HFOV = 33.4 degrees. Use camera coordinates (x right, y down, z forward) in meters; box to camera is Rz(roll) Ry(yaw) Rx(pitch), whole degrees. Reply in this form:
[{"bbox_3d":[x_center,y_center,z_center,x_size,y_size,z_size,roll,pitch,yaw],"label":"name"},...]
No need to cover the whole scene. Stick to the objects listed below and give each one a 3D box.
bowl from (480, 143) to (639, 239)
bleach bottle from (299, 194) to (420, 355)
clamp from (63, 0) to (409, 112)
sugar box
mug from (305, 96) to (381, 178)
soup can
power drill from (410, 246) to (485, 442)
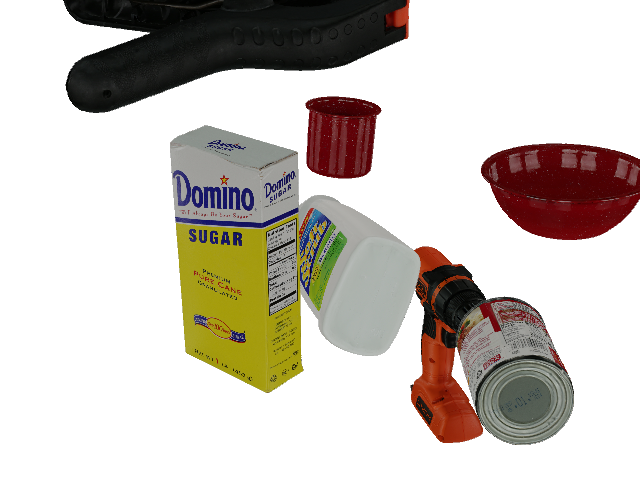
[{"bbox_3d":[0.235,-0.043,1.025,0.162,0.055,0.162,-2,24,1],"label":"bowl"},{"bbox_3d":[0.010,0.018,0.973,0.068,0.102,0.251,21,6,-19],"label":"bleach bottle"},{"bbox_3d":[-0.040,-0.096,0.494,0.171,0.039,0.120,-4,40,-1],"label":"clamp"},{"bbox_3d":[-0.060,0.013,0.769,0.093,0.176,0.048,19,34,37],"label":"sugar box"},{"bbox_3d":[0.031,-0.130,1.323,0.093,0.081,0.117,15,25,26],"label":"mug"},{"bbox_3d":[0.136,0.090,0.753,0.068,0.068,0.102,0,20,0],"label":"soup can"},{"bbox_3d":[0.140,0.118,1.139,0.057,0.188,0.184,-7,24,-12],"label":"power drill"}]
